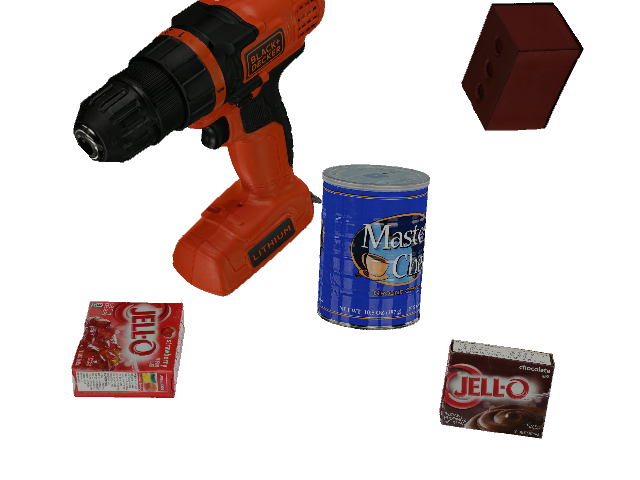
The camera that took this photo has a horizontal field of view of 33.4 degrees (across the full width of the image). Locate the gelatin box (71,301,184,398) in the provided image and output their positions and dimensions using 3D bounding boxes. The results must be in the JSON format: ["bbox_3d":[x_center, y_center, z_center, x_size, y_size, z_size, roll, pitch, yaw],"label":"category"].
[{"bbox_3d":[-0.141,0.079,0.797,0.073,0.030,0.089,1,31,-2],"label":"gelatin box"}]

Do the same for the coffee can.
[{"bbox_3d":[0.050,0.004,1.032,0.103,0.140,0.103,2,14,-1],"label":"coffee can"}]

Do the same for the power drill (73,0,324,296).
[{"bbox_3d":[-0.063,-0.054,0.653,0.057,0.188,0.184,31,55,27],"label":"power drill"}]

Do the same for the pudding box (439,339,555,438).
[{"bbox_3d":[0.191,0.160,1.157,0.113,0.090,0.039,6,22,4],"label":"pudding box"}]

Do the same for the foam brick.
[{"bbox_3d":[0.141,-0.123,0.758,0.051,0.053,0.078,-6,-38,-18],"label":"foam brick"}]
